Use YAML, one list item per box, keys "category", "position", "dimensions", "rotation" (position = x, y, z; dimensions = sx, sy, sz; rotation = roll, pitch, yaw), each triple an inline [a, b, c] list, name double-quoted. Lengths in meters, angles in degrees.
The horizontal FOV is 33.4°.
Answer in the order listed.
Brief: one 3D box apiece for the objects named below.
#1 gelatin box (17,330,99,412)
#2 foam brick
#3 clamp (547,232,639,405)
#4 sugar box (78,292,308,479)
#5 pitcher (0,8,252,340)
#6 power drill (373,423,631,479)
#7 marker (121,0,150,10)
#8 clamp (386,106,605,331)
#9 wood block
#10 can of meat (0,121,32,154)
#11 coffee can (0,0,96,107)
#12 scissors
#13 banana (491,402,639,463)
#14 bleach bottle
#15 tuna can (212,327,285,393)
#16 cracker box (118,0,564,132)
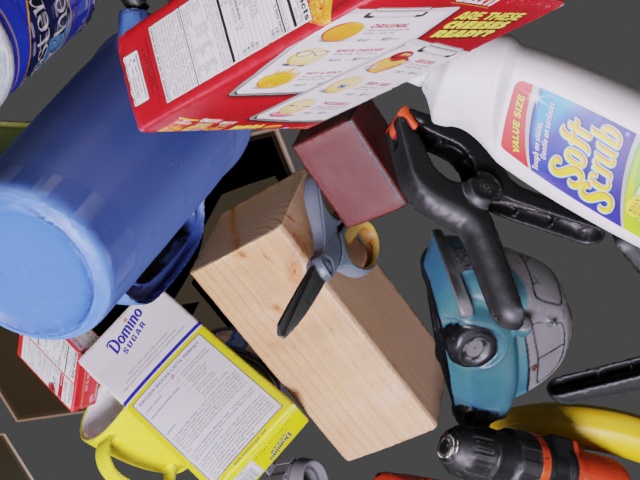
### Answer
- category: "gelatin box"
  position: [-0.226, 0.095, 0.934]
  dimensions: [0.089, 0.030, 0.073]
  rotation: [38, 131, 27]
- category: "foam brick"
  position: [0.027, -0.058, 0.773]
  dimensions: [0.051, 0.053, 0.078]
  rotation: [-24, 112, 27]
- category: "clamp"
  position: [0.288, 0.073, 0.796]
  dimensions: [0.210, 0.036, 0.165]
  rotation: [9, 124, 7]
- category: "sugar box"
  position: [-0.104, 0.120, 0.857]
  dimensions: [0.176, 0.093, 0.048]
  rotation: [37, 168, 32]
- category: "pitcher"
  position: [-0.140, -0.034, 0.718]
  dimensions: [0.149, 0.242, 0.145]
  rotation: [37, 124, -8]
- category: "power drill"
  position: [0.125, 0.199, 0.857]
  dimensions: [0.184, 0.057, 0.188]
  rotation: [21, 148, -29]
- category: "marker"
  position: [-0.161, -0.209, 0.747]
  dimensions: [0.020, 0.020, 0.121]
  rotation: [-28, 112, 29]
- category: "clamp"
  position: [0.107, -0.019, 0.739]
  dimensions: [0.171, 0.120, 0.039]
  rotation: [37, 141, 5]
- category: "wood block"
  position: [0.005, 0.061, 0.834]
  dimensions: [0.090, 0.090, 0.206]
  rotation: [-27, 112, 28]
- category: "can of meat"
  position: [-0.227, -0.043, 0.826]
  dimensions: [0.084, 0.101, 0.057]
  rotation: [-47, 61, 36]
- category: "coffee can"
  position: [-0.226, -0.155, 0.725]
  dimensions: [0.103, 0.140, 0.103]
  rotation: [7, 124, 11]
- category: "scissors"
  position: [-0.005, 0.001, 0.744]
  dimensions: [0.016, 0.201, 0.096]
  rotation: [-25, 89, 25]
- category: "banana"
  position: [0.224, 0.164, 0.874]
  dimensions: [0.198, 0.037, 0.070]
  rotation: [13, 124, 7]
- category: "bleach bottle"
  position: [0.168, -0.067, 0.724]
  dimensions: [0.251, 0.068, 0.103]
  rotation: [24, 125, 2]
- category: "tuna can"
  position: [-0.072, 0.119, 0.927]
  dimensions: [0.086, 0.033, 0.086]
  rotation: [7, 123, 10]
- category: "cracker box"
  position: [0.009, -0.132, 0.638]
  dimensions: [0.214, 0.163, 0.072]
  rotation: [-22, 81, 39]
